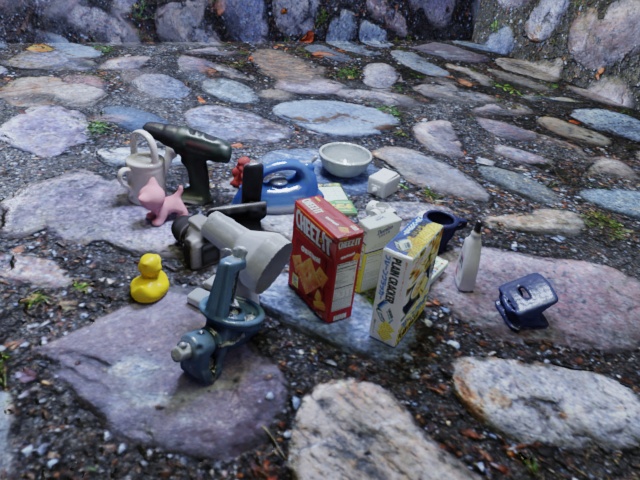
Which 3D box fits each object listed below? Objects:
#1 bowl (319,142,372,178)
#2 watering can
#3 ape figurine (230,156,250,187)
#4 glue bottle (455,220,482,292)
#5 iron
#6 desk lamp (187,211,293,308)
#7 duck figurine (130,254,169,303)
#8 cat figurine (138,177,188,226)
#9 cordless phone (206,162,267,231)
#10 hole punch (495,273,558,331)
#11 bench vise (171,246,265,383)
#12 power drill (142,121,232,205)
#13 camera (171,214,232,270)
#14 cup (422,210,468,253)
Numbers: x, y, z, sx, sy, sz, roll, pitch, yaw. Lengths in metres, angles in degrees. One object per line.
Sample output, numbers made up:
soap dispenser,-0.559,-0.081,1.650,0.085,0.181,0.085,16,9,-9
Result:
bowl,0.075,-0.238,1.772,0.167,0.075,0.167,5,32,-3
watering can,-0.454,-0.200,1.503,0.100,0.194,0.173,13,33,11
ape figurine,-0.218,-0.196,1.636,0.076,0.092,0.077,-2,33,-13
glue bottle,0.343,0.029,1.302,0.037,0.173,0.078,4,32,-3
iron,-0.118,-0.155,1.542,0.259,0.141,0.118,-8,35,-22
desk lamp,-0.162,0.057,1.129,0.202,0.214,0.118,20,35,21
duck figurine,-0.355,0.072,1.190,0.077,0.086,0.104,8,32,3
cat figurine,-0.397,-0.101,1.429,0.128,0.118,0.067,-18,39,-33
cordless phone,-0.203,-0.108,1.410,0.148,0.185,0.094,-11,36,-26
hole punch,0.444,0.130,1.236,0.101,0.091,0.108,-1,33,-11
bench vise,-0.167,0.131,1.003,0.121,0.220,0.207,12,32,9
power drill,-0.349,-0.202,1.513,0.229,0.208,0.075,5,32,-2
camera,-0.273,-0.018,1.336,0.143,0.101,0.136,-23,42,-38
cup,0.308,-0.017,1.443,0.118,0.095,0.091,-1,33,-11
